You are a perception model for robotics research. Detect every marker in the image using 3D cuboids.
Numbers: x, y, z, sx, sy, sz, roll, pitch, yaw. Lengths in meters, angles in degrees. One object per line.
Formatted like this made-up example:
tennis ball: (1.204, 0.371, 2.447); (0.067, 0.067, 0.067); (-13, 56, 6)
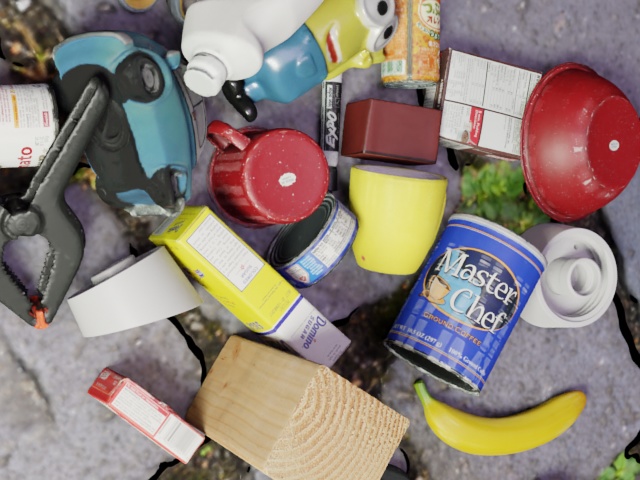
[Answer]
marker: (0.009, -0.100, 0.986); (0.020, 0.020, 0.121); (2, 91, -23)

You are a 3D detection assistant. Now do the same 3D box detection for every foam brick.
foam brick: (0.065, -0.099, 0.992); (0.078, 0.053, 0.051); (6, 89, -25)

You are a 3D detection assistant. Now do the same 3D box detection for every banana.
banana: (0.182, 0.180, 1.059); (0.197, 0.037, 0.069); (7, 90, -23)

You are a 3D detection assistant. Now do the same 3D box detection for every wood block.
wood block: (-0.027, 0.148, 0.876); (0.090, 0.206, 0.090); (34, 78, -21)

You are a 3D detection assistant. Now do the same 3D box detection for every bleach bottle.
bleach bottle: (-0.035, -0.212, 0.880); (0.103, 0.068, 0.250); (15, 57, 18)

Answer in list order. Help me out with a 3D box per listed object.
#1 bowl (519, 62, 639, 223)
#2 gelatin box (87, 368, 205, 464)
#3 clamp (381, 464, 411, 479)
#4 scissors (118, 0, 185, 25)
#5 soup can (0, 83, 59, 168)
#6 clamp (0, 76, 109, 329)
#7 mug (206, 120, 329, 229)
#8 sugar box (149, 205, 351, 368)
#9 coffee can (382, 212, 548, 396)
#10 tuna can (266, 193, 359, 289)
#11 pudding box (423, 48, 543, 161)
bowl: (0.270, -0.096, 1.057); (0.161, 0.055, 0.162); (-4, 97, -38)
gelatin box: (-0.147, 0.146, 0.897); (0.089, 0.073, 0.030); (42, 75, -18)
clamp: (0.033, 0.238, 0.995); (0.120, 0.039, 0.171); (-39, 106, -16)
scissors: (-0.143, -0.281, 0.917); (0.096, 0.016, 0.202); (-15, 97, -22)
soup can: (-0.263, -0.090, 0.843); (0.102, 0.069, 0.068); (-4, 93, -24)
clamp: (-0.244, -0.023, 0.827); (0.164, 0.036, 0.210); (-6, 120, -21)
mug: (-0.051, -0.063, 0.927); (0.117, 0.082, 0.093); (44, 76, -18)
sugar box: (-0.061, 0.043, 0.920); (0.176, 0.093, 0.048); (46, 75, -17)
coffee can: (0.136, 0.060, 1.000); (0.102, 0.103, 0.140); (34, 79, -21)
tuna can: (-0.006, 0.001, 0.946); (0.033, 0.086, 0.086); (41, 76, -21)
pudding box: (0.157, -0.131, 1.038); (0.113, 0.039, 0.090); (10, 87, -25)
